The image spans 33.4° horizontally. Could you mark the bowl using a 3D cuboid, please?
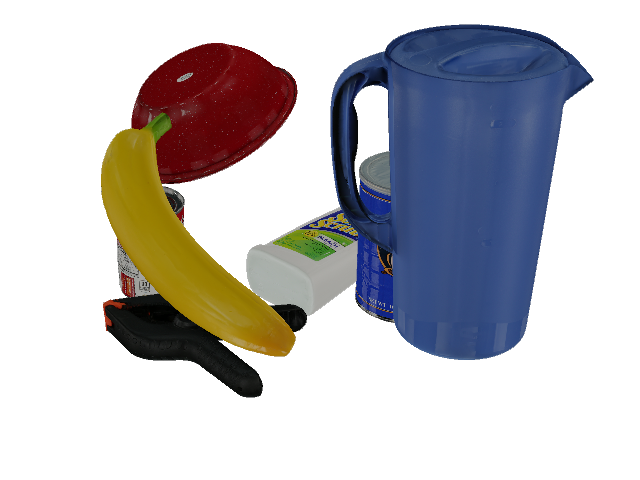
[{"bbox_3d":[-0.104,-0.121,0.918,0.162,0.055,0.162,-19,37,15],"label":"bowl"}]

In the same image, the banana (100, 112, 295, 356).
[{"bbox_3d":[-0.086,-0.005,0.646,0.069,0.198,0.037,-20,-29,-19],"label":"banana"}]

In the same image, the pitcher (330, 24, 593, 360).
[{"bbox_3d":[0.102,-0.035,0.815,0.149,0.243,0.144,24,36,38],"label":"pitcher"}]

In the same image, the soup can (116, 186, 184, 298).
[{"bbox_3d":[-0.171,0.005,1.077,0.068,0.102,0.068,3,30,-2],"label":"soup can"}]

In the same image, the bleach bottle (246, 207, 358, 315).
[{"bbox_3d":[0.032,-0.004,1.256,0.103,0.068,0.250,23,39,32],"label":"bleach bottle"}]

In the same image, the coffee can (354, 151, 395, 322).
[{"bbox_3d":[0.086,-0.005,1.038,0.103,0.140,0.103,1,27,-1],"label":"coffee can"}]

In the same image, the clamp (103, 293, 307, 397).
[{"bbox_3d":[-0.098,0.074,0.903,0.172,0.039,0.120,17,26,22],"label":"clamp"}]
